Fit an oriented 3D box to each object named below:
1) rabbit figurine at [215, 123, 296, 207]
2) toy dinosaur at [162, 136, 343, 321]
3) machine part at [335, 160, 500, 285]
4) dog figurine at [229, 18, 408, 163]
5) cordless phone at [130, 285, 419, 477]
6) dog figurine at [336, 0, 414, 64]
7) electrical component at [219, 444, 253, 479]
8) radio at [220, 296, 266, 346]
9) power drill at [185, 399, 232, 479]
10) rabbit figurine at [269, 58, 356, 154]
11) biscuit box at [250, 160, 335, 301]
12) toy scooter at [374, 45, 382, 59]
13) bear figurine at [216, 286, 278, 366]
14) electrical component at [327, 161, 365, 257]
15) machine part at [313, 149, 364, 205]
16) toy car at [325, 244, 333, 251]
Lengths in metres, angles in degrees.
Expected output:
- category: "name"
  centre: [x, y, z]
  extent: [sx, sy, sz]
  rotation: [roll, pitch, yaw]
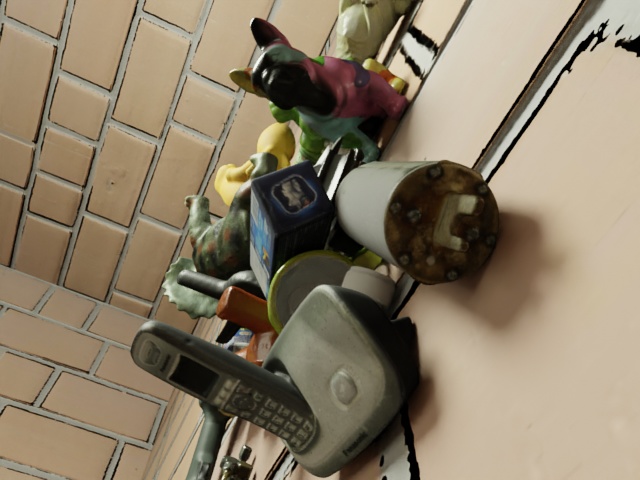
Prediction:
- category: "rabbit figurine"
  centre: [-0.102, -0.127, 0.948]
  extent: [0.173, 0.122, 0.162]
  rotation: [-59, 17, 10]
- category: "toy dinosaur"
  centre: [-0.110, 0.006, 0.761]
  extent: [0.405, 0.131, 0.192]
  rotation: [-27, 56, 52]
- category: "machine part"
  centre: [0.062, -0.021, 0.406]
  extent: [0.243, 0.079, 0.079]
  rotation: [-143, 76, -78]
- category: "dog figurine"
  centre: [-0.001, -0.203, 0.700]
  extent: [0.108, 0.219, 0.192]
  rotation: [-56, 16, 31]
- category: "cordless phone"
  centre: [-0.037, 0.082, 0.388]
  extent: [0.146, 0.184, 0.089]
  rotation: [-59, 10, 38]
- category: "dog figurine"
  centre: [0.092, -0.357, 0.934]
  extent: [0.121, 0.172, 0.190]
  rotation: [51, 156, 34]
- category: "electrical component"
  centre: [-0.114, 0.307, 0.650]
  extent: [0.102, 0.045, 0.078]
  rotation: [-67, 12, -1]
- category: "radio"
  centre: [-0.091, 0.095, 0.888]
  extent: [0.131, 0.073, 0.229]
  rotation: [-122, 56, -76]
- category: "power drill"
  centre: [-0.167, 0.330, 0.796]
  extent: [0.232, 0.086, 0.207]
  rotation: [126, 156, -57]
- category: "rabbit figurine"
  centre: [0.012, -0.204, 0.859]
  extent: [0.159, 0.121, 0.170]
  rotation: [-33, 23, 8]
- category: "biscuit box"
  centre: [-0.034, 0.001, 0.551]
  extent: [0.059, 0.063, 0.202]
  rotation: [62, 163, 18]
- category: "toy scooter"
  centre: [0.084, -0.394, 1.056]
  extent: [0.135, 0.075, 0.183]
  rotation: [-110, 40, -75]
- category: "bear figurine"
  centre: [-0.082, 0.142, 0.627]
  extent: [0.196, 0.132, 0.120]
  rotation: [-37, 41, 56]
- category: "electrical component"
  centre: [0.037, -0.017, 0.590]
  extent: [0.119, 0.048, 0.075]
  rotation: [-55, 15, 39]
- category: "machine part"
  centre: [-0.009, -0.054, 0.597]
  extent: [0.139, 0.039, 0.084]
  rotation: [-10, 59, 52]
- category: "toy car"
  centre: [-0.001, -0.002, 0.712]
  extent: [0.073, 0.056, 0.201]
  rotation: [-143, 76, -79]
